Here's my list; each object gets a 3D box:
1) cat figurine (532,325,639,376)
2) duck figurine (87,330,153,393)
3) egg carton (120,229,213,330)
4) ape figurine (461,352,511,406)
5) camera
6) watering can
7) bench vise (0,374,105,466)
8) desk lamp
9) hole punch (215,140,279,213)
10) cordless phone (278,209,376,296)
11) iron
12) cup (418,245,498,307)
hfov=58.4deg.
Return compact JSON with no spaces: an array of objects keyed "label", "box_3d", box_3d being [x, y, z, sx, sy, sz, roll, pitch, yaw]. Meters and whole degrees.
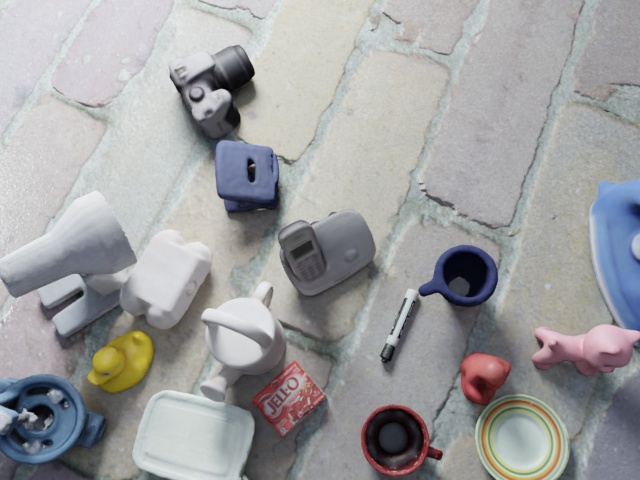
[{"label":"cat figurine","box_3d":[0.380,0.153,0.814,0.127,0.118,0.067,5,73,5]},{"label":"duck figurine","box_3d":[-0.307,0.181,0.867,0.077,0.086,0.105,37,78,14]},{"label":"egg carton","box_3d":[-0.241,0.062,0.909,0.107,0.069,0.150,24,76,11]},{"label":"ape figurine","box_3d":[0.241,0.195,0.823,0.078,0.092,0.076,-22,72,-3]},{"label":"camera","box_3d":[-0.178,-0.276,0.994,0.137,0.101,0.143,-31,73,-6]},{"label":"watering can","box_3d":[-0.111,0.141,0.810,0.101,0.194,0.173,0,72,4]},{"label":"bench vise","box_3d":[-0.429,0.244,0.785,0.207,0.220,0.121,0,72,4]},{"label":"desk lamp","box_3d":[-0.358,0.040,0.848,0.203,0.213,0.118,-35,73,-7]},{"label":"hole punch","box_3d":[-0.118,-0.108,0.943,0.101,0.091,0.108,-5,72,2]},{"label":"cordless phone","box_3d":[0.008,0.003,0.850,0.147,0.185,0.094,-32,73,-6]},{"label":"iron","box_3d":[0.481,0.019,0.836,0.118,0.141,0.258,1,73,4]},{"label":"cup","box_3d":[0.202,0.068,0.864,0.118,0.095,0.091,-20,72,-3]}]
